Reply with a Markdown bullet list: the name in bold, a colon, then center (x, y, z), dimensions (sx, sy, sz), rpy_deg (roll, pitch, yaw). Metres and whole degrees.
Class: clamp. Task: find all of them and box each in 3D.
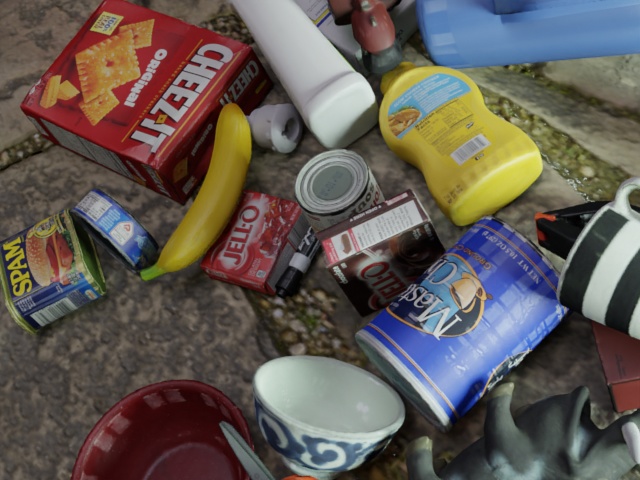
- **clamp**: center (0.249, 0.002, 0.831), dimensions (0.172, 0.039, 0.120), rpy_deg (-2, 23, 25)

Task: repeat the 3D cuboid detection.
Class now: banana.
- **banana**: center (-0.102, -0.047, 0.990), dimensions (0.070, 0.037, 0.197), rpy_deg (12, 65, 31)

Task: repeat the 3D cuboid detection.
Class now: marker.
- **marker**: center (-0.006, 0.001, 0.967), dimensions (0.020, 0.020, 0.121), rpy_deg (19, 68, 30)

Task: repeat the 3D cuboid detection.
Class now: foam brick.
- **foam brick**: center (0.234, 0.080, 0.799), dimensions (0.053, 0.051, 0.078), rpy_deg (-14, 55, 14)

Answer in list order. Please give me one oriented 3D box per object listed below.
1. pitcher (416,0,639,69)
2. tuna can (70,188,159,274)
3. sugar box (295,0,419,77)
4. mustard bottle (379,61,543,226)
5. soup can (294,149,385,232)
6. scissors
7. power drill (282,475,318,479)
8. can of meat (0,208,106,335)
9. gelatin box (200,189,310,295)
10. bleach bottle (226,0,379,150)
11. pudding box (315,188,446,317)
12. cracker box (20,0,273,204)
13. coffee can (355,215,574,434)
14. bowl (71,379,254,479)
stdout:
- **pitcher**: center (0.210, -0.219, 0.946), dimensions (0.243, 0.149, 0.145), rpy_deg (-5, 59, 23)
- **tuna can**: center (-0.193, -0.009, 1.009), dimensions (0.086, 0.086, 0.033), rpy_deg (33, 73, 34)
- **sugar box**: center (0.016, -0.244, 1.099), dimensions (0.093, 0.048, 0.176), rpy_deg (-44, 57, -8)
- **mustard bottle**: center (0.108, -0.103, 0.963), dimensions (0.096, 0.058, 0.192), rpy_deg (-35, 53, 0)
- **soup can**: center (0.025, -0.023, 0.918), dimensions (0.068, 0.102, 0.068), rpy_deg (-11, 55, 16)
- **scissors**: center (0.003, 0.211, 0.797), dimensions (0.096, 0.016, 0.202), rpy_deg (-22, 72, -4)
- **power drill**: center (-0.058, 0.266, 0.716), dimensions (0.188, 0.057, 0.184), rpy_deg (-30, 32, 8)
- **can of meat**: center (-0.260, 0.028, 1.032), dimensions (0.084, 0.057, 0.102), rpy_deg (-27, 54, 1)
- **gelatin box**: center (-0.059, 0.001, 0.982), dimensions (0.073, 0.030, 0.089), rpy_deg (15, 66, 29)
- **bleach bottle**: center (-0.039, -0.205, 1.029), dimensions (0.068, 0.102, 0.251), rpy_deg (-35, 67, 2)
- **pudding box**: center (0.055, 0.013, 0.877), dimensions (0.090, 0.113, 0.039), rpy_deg (-26, 57, 6)
- **cracker box**: center (-0.183, -0.152, 1.104), dimensions (0.214, 0.072, 0.164), rpy_deg (25, 71, 32)
- **coffee can**: center (0.112, 0.065, 0.827), dimensions (0.140, 0.102, 0.103), rpy_deg (-42, 54, -8)
- **bowl**: center (-0.119, 0.198, 0.866), dimensions (0.162, 0.055, 0.162), rpy_deg (-11, 56, 16)
